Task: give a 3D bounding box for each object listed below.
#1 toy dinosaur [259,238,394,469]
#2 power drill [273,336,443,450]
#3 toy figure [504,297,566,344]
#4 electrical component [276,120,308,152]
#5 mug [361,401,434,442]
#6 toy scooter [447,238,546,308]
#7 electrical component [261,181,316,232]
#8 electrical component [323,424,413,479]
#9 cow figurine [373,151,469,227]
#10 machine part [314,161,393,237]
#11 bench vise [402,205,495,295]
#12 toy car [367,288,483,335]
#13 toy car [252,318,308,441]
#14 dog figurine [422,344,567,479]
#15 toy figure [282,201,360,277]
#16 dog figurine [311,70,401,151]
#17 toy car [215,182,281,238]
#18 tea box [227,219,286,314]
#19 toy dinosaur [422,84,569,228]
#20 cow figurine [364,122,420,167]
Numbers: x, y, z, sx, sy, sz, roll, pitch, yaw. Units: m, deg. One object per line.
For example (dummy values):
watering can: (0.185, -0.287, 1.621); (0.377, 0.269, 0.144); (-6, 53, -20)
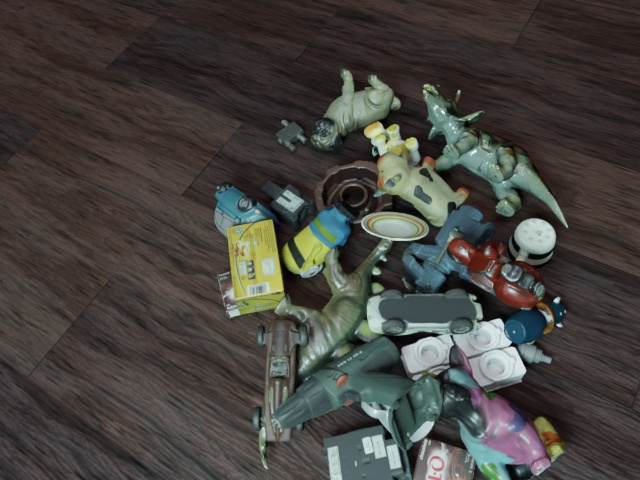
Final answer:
toy dinosaur: (0.008, 0.176, 0.985); (0.199, 0.105, 0.471); (34, 73, 21)
power drill: (0.065, 0.240, 0.812); (0.232, 0.086, 0.207); (-30, 16, -31)
toy figure: (0.385, 0.140, 0.955); (0.154, 0.064, 0.058); (-13, 35, -40)
electrical component: (-0.075, -0.255, 1.306); (0.063, 0.021, 0.094); (-36, 61, -13)
mug: (0.118, 0.274, 0.888); (0.109, 0.107, 0.080); (2, 96, -19)
toy scooter: (0.300, 0.049, 0.888); (0.184, 0.135, 0.075); (32, 83, 5)
electrical component: (-0.076, -0.080, 1.184); (0.119, 0.047, 0.075); (30, 67, 24)
electrical component: (0.078, 0.368, 0.866); (0.134, 0.058, 0.115); (-13, 46, 7)
cow figurine: (0.195, -0.105, 1.096); (0.195, 0.085, 0.127); (41, 63, -6)
machine part: (0.073, -0.089, 1.163); (0.179, 0.056, 0.179); (-4, 59, 7)
bench vise: (0.283, 0.053, 1.011); (0.241, 0.128, 0.223); (30, 70, 28)
toy car: (0.183, 0.127, 0.939); (0.202, 0.056, 0.073); (0, 58, -1)
toy car: (-0.067, 0.230, 0.901); (0.089, 0.053, 0.202); (1, 71, 4)
dog figurine: (0.263, 0.272, 0.841); (0.108, 0.191, 0.219); (-49, 60, 24)
toy figure: (-0.001, -0.003, 1.076); (0.180, 0.082, 0.089); (-51, 60, 16)
dog figurine: (0.083, -0.280, 1.267); (0.173, 0.121, 0.190); (16, 77, 21)
toy car: (-0.173, -0.049, 1.151); (0.162, 0.109, 0.103); (31, 85, 33)
tea box: (-0.124, 0.051, 1.054); (0.098, 0.068, 0.170); (-9, 55, -2)
toy dinosaur: (0.366, -0.174, 1.141); (0.405, 0.131, 0.192); (37, 58, 16)
cow figurine: (0.163, -0.202, 1.208); (0.068, 0.098, 0.168); (-31, 41, -5)
